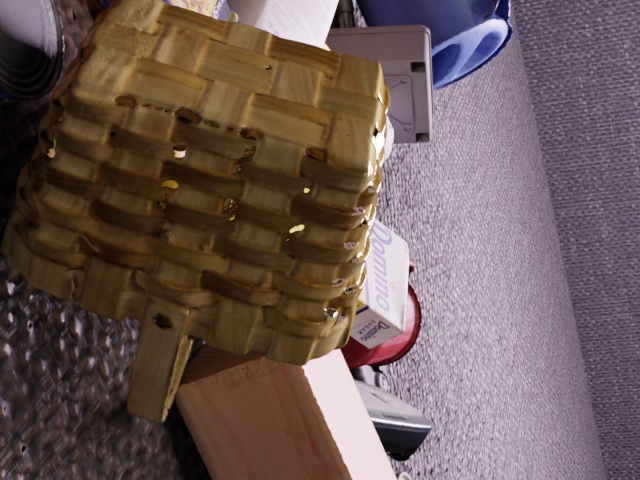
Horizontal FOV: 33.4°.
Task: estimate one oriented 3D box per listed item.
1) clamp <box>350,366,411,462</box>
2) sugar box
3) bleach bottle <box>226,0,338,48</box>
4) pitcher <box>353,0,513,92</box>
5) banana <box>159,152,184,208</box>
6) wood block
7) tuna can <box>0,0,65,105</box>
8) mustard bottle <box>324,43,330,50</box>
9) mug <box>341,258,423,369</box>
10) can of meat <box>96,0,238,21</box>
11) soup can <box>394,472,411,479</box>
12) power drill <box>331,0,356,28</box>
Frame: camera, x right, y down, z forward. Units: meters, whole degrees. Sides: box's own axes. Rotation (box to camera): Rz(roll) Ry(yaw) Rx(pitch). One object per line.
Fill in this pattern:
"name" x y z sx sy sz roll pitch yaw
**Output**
"clamp" 0.051 0.146 1.029 0.120 0.039 0.171 24 59 -69
"sugar box" -0.005 0.001 0.812 0.176 0.048 0.093 33 44 -28
"bleach bottle" -0.017 -0.213 0.853 0.102 0.068 0.250 57 45 -43
"pitcher" 0.081 -0.276 1.119 0.145 0.149 0.243 78 -14 -76
"banana" -0.083 -0.034 0.676 0.037 0.070 0.198 -46 138 -37
"wood block" -0.008 0.159 0.708 0.090 0.090 0.206 -57 125 -72
"tuna can" -0.163 -0.108 0.524 0.086 0.034 0.086 -9 90 -71
"mustard bottle" -0.017 -0.113 0.913 0.096 0.058 0.191 17 65 -54
"mug" 0.041 0.061 0.935 0.093 0.117 0.081 45 17 17
"can of meat" -0.102 -0.157 0.692 0.102 0.057 0.084 -75 148 -51
"soup can" 0.018 0.211 0.806 0.068 0.102 0.068 -8 90 -72
"power drill" -0.015 -0.270 1.000 0.187 0.057 0.184 -32 113 -72
